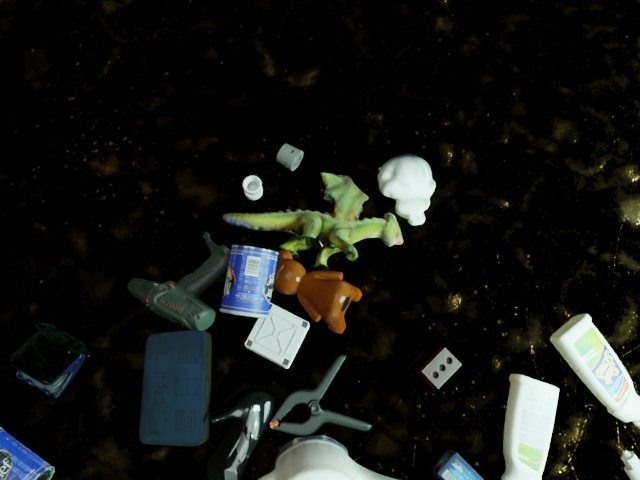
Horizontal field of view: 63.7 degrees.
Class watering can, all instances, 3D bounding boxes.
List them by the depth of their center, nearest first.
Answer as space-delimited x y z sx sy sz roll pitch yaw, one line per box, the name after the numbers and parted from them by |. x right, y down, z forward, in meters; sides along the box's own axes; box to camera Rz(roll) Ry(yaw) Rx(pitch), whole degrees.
0.033 0.456 0.976 0.348 0.224 0.104 -4 93 -5 | watering can

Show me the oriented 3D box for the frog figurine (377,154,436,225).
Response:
0.208 -0.119 1.225 0.137 0.120 0.163 6 59 -20 | frog figurine

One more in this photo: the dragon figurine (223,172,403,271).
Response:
0.004 -0.062 1.223 0.411 0.119 0.248 23 56 3 | dragon figurine
